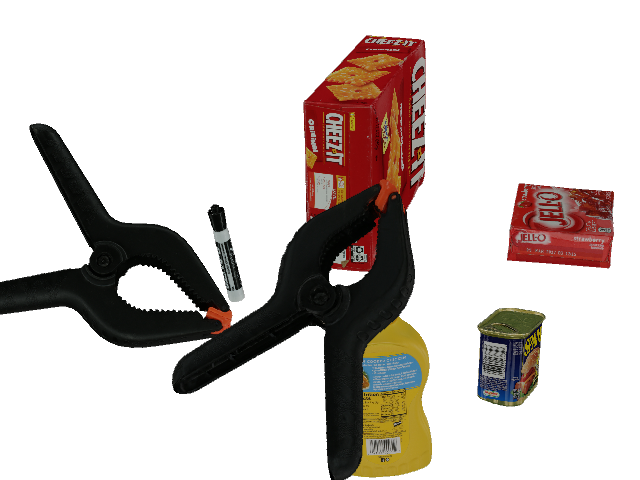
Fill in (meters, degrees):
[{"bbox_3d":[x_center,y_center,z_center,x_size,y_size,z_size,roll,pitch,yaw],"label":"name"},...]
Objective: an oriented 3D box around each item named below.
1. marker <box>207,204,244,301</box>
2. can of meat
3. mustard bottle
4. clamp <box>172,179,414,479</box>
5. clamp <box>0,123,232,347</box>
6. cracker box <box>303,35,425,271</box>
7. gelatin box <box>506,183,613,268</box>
[{"bbox_3d":[-0.106,0.014,1.202,0.020,0.121,0.020,-9,29,5],"label":"marker"},{"bbox_3d":[0.211,0.129,1.189,0.058,0.084,0.101,7,14,25],"label":"can of meat"},{"bbox_3d":[0.055,0.130,1.014,0.096,0.192,0.058,-4,22,1],"label":"mustard bottle"},{"bbox_3d":[0.008,0.048,0.605,0.120,0.171,0.039,35,-9,18],"label":"clamp"},{"bbox_3d":[-0.160,0.010,0.785,0.210,0.164,0.036,18,-19,-1],"label":"clamp"},{"bbox_3d":[0.048,-0.090,1.029,0.072,0.164,0.213,7,28,17],"label":"cracker box"},{"bbox_3d":[0.179,-0.012,0.793,0.073,0.030,0.089,6,25,13],"label":"gelatin box"}]
